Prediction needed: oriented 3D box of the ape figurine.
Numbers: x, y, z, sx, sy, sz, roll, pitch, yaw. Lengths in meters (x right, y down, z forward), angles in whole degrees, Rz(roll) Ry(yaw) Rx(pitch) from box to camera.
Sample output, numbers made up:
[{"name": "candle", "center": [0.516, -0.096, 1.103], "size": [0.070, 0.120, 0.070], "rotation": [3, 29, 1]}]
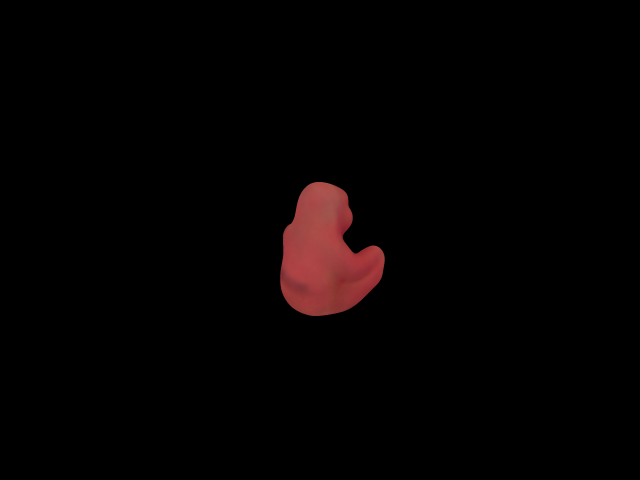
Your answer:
[{"name": "ape figurine", "center": [0.004, 0.001, 0.400], "size": [0.076, 0.092, 0.077], "rotation": [-29, 46, -33]}]
